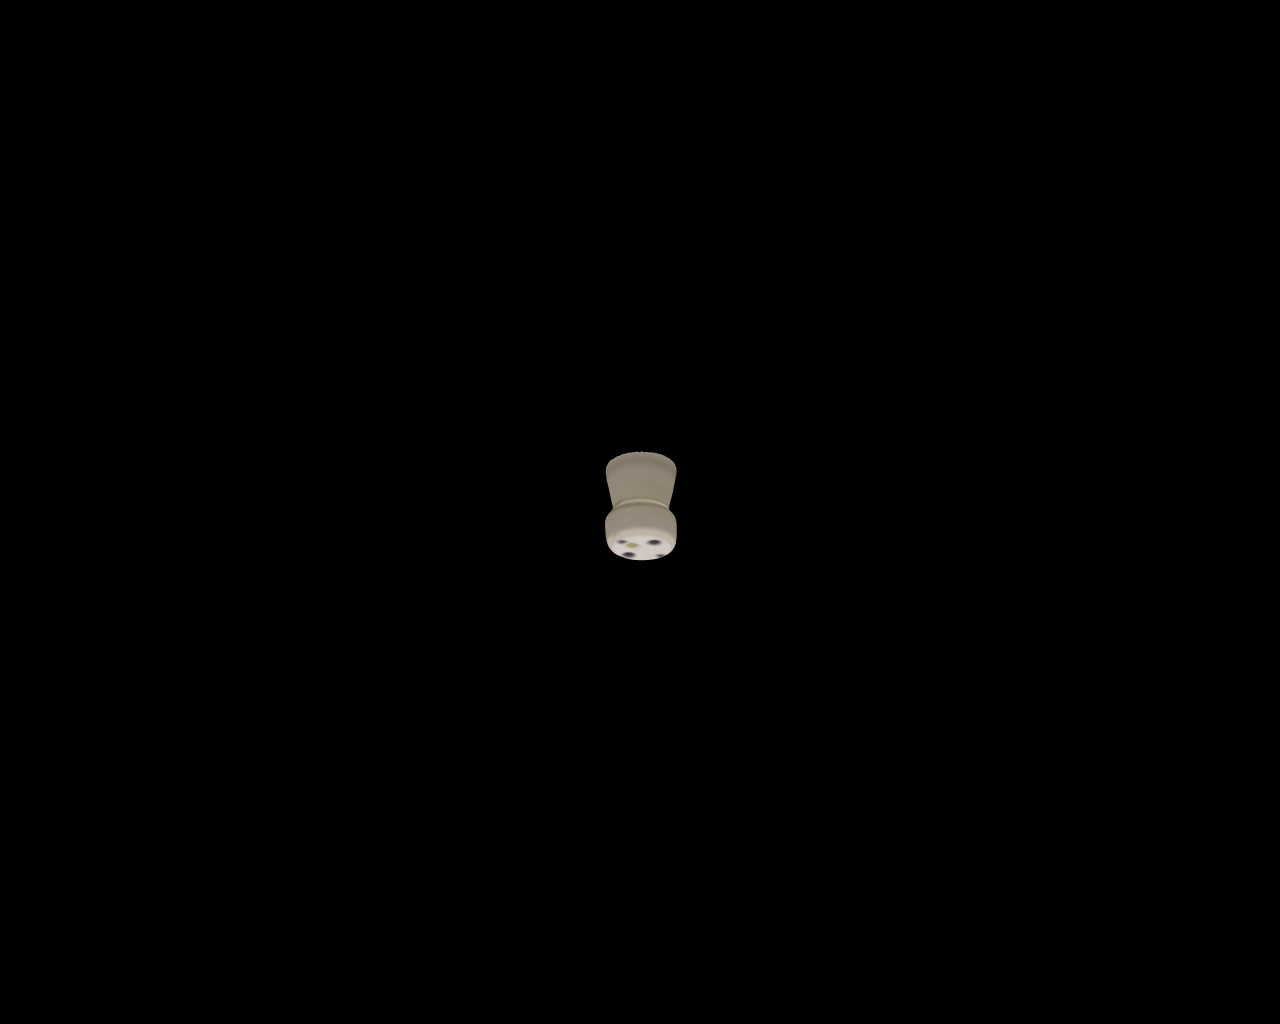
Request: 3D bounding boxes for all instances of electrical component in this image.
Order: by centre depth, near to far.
[{"bbox_3d":[0.001,-0.003,0.650,0.045,0.055,0.044,0,-26,0],"label":"electrical component"}]
